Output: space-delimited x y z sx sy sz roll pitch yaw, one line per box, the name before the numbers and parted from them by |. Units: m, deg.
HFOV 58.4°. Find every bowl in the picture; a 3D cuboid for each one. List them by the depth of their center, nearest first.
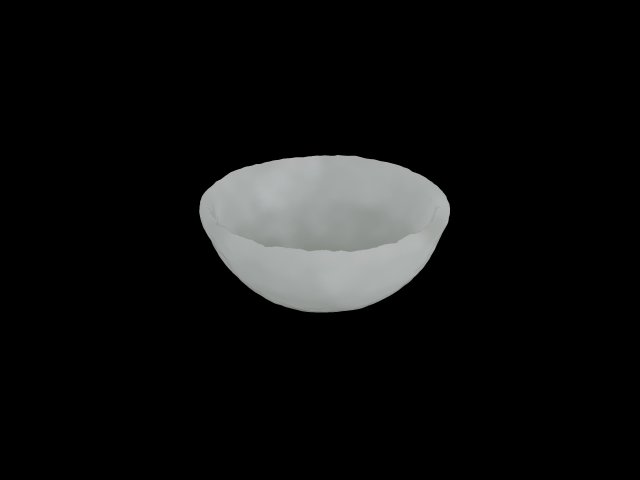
bowl | 0.004 0.001 0.400 0.167 0.075 0.167 0 28 0
